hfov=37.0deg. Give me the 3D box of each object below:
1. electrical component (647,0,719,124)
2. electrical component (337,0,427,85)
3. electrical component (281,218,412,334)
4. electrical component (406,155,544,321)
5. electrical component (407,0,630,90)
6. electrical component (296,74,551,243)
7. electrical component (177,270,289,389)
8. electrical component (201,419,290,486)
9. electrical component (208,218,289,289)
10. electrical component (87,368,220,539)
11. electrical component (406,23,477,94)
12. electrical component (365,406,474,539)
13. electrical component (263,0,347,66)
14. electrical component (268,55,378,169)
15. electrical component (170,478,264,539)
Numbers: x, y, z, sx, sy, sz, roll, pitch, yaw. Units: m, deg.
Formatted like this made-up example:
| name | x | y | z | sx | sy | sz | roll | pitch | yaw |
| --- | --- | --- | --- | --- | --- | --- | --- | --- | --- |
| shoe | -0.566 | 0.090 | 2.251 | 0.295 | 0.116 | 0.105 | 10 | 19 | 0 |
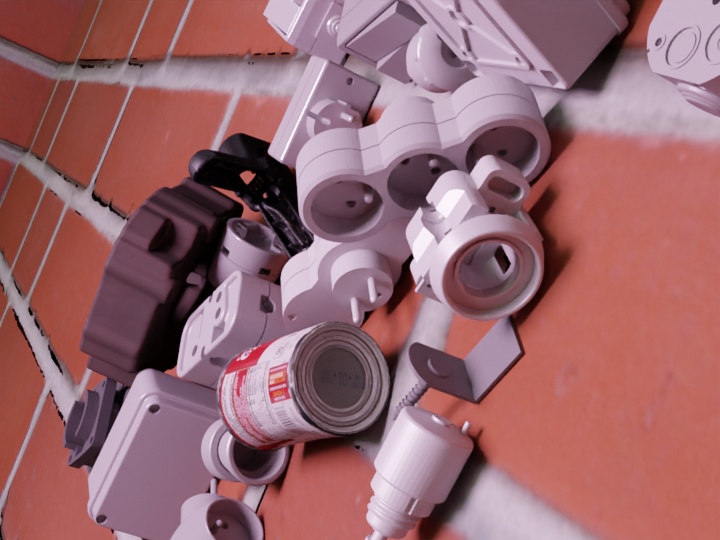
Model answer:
| name | x | y | z | sx | sy | sz | roll | pitch | yaw |
| --- | --- | --- | --- | --- | --- | --- | --- | --- | --- |
| electrical component | 0.158 | -0.095 | 0.423 | 0.080 | 0.051 | 0.080 | -44 | 34 | 41 |
| electrical component | 0.028 | -0.171 | 0.730 | 0.096 | 0.062 | 0.061 | -28 | 46 | 54 |
| electrical component | 0.000 | 0.000 | 0.657 | 0.138 | 0.052 | 0.073 | -51 | 30 | 32 |
| electrical component | 0.060 | -0.011 | 0.543 | 0.078 | 0.058 | 0.057 | -57 | 24 | 22 |
| electrical component | 0.070 | -0.154 | 0.570 | 0.056 | 0.109 | 0.109 | -49 | 25 | -4 |
| electrical component | 0.031 | -0.070 | 0.593 | 0.138 | 0.052 | 0.073 | -18 | 42 | 10 |
| electrical component | -0.084 | 0.049 | 0.776 | 0.095 | 0.059 | 0.053 | -41 | 36 | 44 |
| electrical component | -0.079 | 0.121 | 0.724 | 0.055 | 0.045 | 0.045 | -12 | 59 | 61 |
| electrical component | -0.087 | -0.006 | 0.835 | 0.047 | 0.055 | 0.055 | -63 | 25 | 19 |
| electrical component | -0.150 | 0.142 | 0.811 | 0.113 | 0.078 | 0.057 | -63 | 22 | 10 |
| electrical component | 0.049 | -0.133 | 0.680 | 0.062 | 0.048 | 0.048 | -1 | 69 | 71 |
| electrical component | 0.025 | 0.105 | 0.536 | 0.078 | 0.040 | 0.040 | -63 | 25 | 9 |
| electrical component | -0.036 | -0.214 | 0.894 | 0.061 | 0.061 | 0.096 | -61 | 26 | 15 |
| electrical component | -0.022 | -0.108 | 0.796 | 0.083 | 0.047 | 0.076 | -65 | 25 | 7 |
| electrical component | -0.103 | 0.178 | 0.727 | 0.077 | 0.043 | 0.079 | -51 | 29 | 31 |
